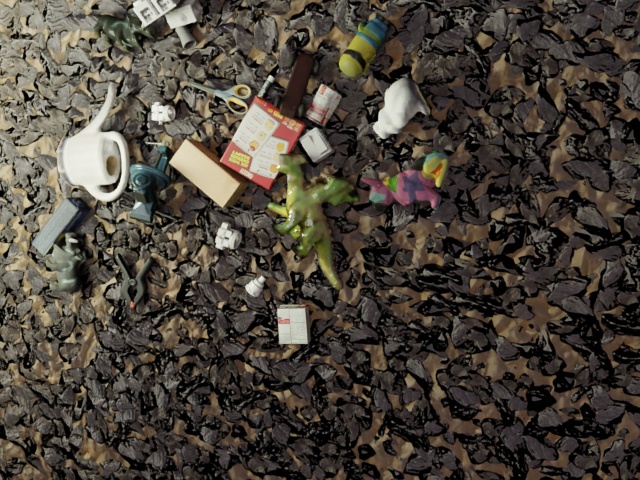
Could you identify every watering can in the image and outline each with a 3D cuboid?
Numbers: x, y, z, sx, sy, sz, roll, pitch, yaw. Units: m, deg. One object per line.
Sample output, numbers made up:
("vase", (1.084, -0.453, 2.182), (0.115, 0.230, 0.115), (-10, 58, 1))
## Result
("watering can", (-0.684, -0.288, 1.563), (0.224, 0.104, 0.347), (-3, 93, 12))

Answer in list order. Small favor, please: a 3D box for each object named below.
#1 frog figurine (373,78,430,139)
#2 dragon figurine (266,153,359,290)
("frog figurine", (0.204, -0.354, 1.382), (0.158, 0.121, 0.140), (-25, 57, 21))
("dragon figurine", (0.004, -0.073, 1.446), (0.242, 0.124, 0.407), (-41, 103, 8))
